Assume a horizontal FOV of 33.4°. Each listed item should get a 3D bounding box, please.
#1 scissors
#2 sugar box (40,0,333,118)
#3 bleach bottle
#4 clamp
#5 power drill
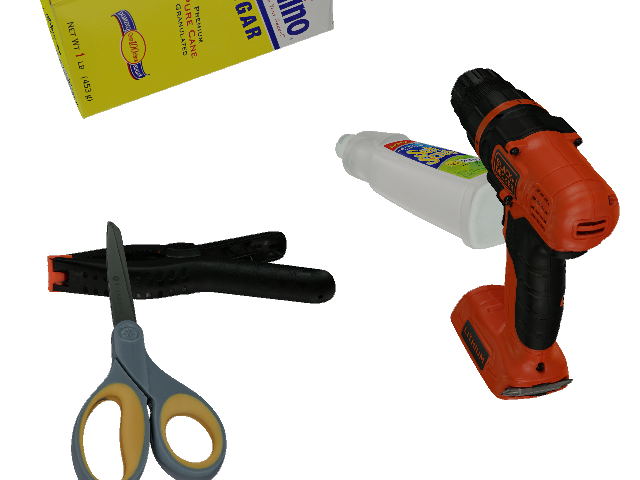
[{"bbox_3d":[-0.099,0.070,0.647,0.096,0.201,0.016,13,-45,-10],"label":"scissors"},{"bbox_3d":[-0.077,-0.146,0.654,0.176,0.048,0.093,-21,-35,-13],"label":"sugar box"},{"bbox_3d":[0.098,-0.064,1.072,0.102,0.068,0.251,-14,26,-36],"label":"bleach bottle"},{"bbox_3d":[-0.098,0.023,0.815,0.209,0.036,0.165,-3,12,-22],"label":"clamp"},{"bbox_3d":[0.127,-0.003,0.712,0.057,0.188,0.184,-9,36,-11],"label":"power drill"}]
